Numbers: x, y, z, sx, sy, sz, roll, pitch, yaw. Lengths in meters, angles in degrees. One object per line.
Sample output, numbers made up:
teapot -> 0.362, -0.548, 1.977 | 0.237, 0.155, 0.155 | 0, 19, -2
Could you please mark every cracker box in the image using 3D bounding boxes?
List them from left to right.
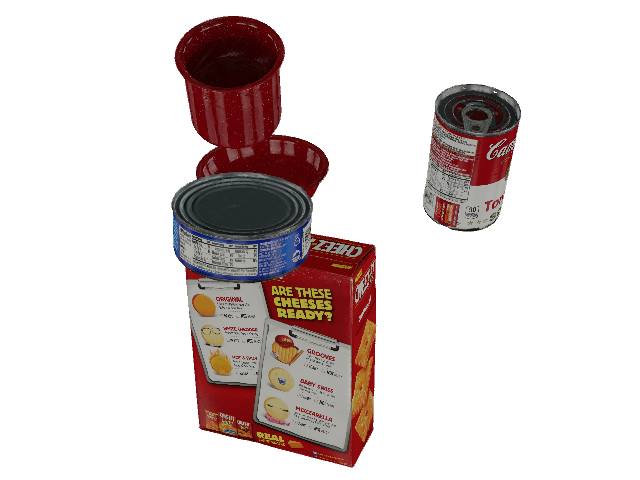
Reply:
cracker box -> -0.034, 0.094, 0.996 | 0.164, 0.214, 0.072 | 11, 32, 19

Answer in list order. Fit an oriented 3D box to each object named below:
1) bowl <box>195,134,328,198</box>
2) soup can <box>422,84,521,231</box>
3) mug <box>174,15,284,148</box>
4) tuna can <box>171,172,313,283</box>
bowl -> -0.070, -0.068, 1.305 | 0.162, 0.055, 0.162 | -2, 34, 1
soup can -> 0.121, -0.066, 0.868 | 0.068, 0.102, 0.068 | 2, 42, -2
mug -> -0.077, -0.144, 0.939 | 0.093, 0.117, 0.081 | -4, -37, -2
tuna can -> -0.048, -0.009, 0.654 | 0.086, 0.034, 0.086 | 2, 29, -1
